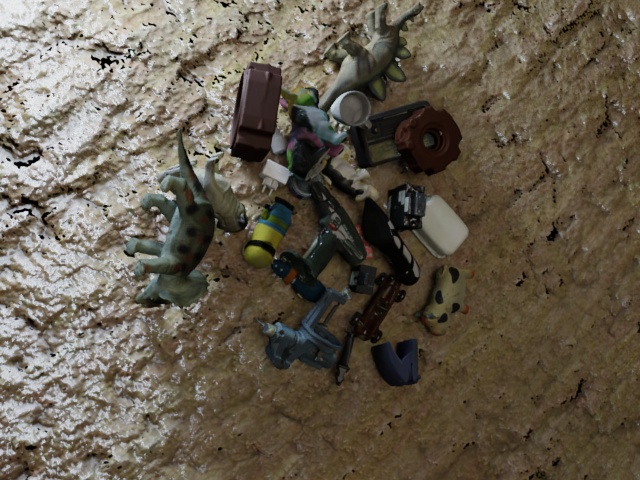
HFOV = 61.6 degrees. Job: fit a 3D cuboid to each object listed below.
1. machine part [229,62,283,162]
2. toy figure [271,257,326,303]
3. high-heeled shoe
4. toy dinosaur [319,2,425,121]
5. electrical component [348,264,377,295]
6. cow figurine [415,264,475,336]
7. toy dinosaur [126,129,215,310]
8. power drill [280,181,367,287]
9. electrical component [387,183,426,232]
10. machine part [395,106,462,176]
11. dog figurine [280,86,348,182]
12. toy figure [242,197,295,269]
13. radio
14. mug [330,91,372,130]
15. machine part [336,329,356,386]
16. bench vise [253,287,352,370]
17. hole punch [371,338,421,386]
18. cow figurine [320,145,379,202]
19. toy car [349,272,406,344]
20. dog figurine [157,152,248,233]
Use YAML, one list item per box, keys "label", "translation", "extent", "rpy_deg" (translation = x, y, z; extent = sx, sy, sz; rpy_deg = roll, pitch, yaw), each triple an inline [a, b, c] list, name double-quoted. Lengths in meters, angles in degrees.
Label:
- label: "machine part"
  translation: [-0.153, -0.293, 1.248]
  extent: [0.087, 0.201, 0.201]
  rpy_deg: [8, 84, -15]
- label: "toy figure"
  translation: [-0.056, 0.098, 1.326]
  extent: [0.154, 0.058, 0.064]
  rpy_deg: [37, 70, -7]
- label: "high-heeled shoe"
  translation: [0.195, 0.002, 1.397]
  extent: [0.145, 0.086, 0.248]
  rpy_deg: [-14, 88, -51]
- label: "toy dinosaur"
  translation: [0.111, -0.448, 1.400]
  extent: [0.471, 0.105, 0.198]
  rpy_deg: [-43, 104, -5]
- label: "electrical component"
  translation: [0.111, 0.098, 1.348]
  extent: [0.048, 0.119, 0.075]
  rpy_deg: [13, 80, -17]
- label: "cow figurine"
  translation: [0.331, 0.160, 1.433]
  extent: [0.127, 0.085, 0.195]
  rpy_deg: [15, 84, -23]
- label: "toy dinosaur"
  translation: [-0.297, -0.016, 1.171]
  extent: [0.192, 0.131, 0.404]
  rpy_deg: [21, 93, -45]
- label: "power drill"
  translation: [-0.003, -0.004, 1.304]
  extent: [0.232, 0.086, 0.207]
  rpy_deg: [51, 54, -10]
- label: "electrical component"
  translation: [0.225, -0.082, 1.391]
  extent: [0.058, 0.134, 0.114]
  rpy_deg: [6, 85, -20]
- label: "machine part"
  translation: [0.285, -0.256, 1.390]
  extent: [0.179, 0.056, 0.179]
  rpy_deg: [0, 90, -21]
- label: "dog figurine"
  translation: [-0.047, -0.274, 1.313]
  extent: [0.191, 0.108, 0.219]
  rpy_deg: [-42, 79, -8]
- label: "toy figure"
  translation: [-0.124, -0.018, 1.295]
  extent: [0.082, 0.089, 0.180]
  rpy_deg: [30, 80, -2]
- label: "radio"
  translation: [0.200, -0.281, 1.426]
  extent: [0.230, 0.073, 0.131]
  rpy_deg: [-20, 97, -20]
- label: "mug"
  translation: [0.078, -0.314, 1.321]
  extent: [0.109, 0.107, 0.081]
  rpy_deg: [33, 91, -23]
- label: "machine part"
  translation: [0.066, 0.292, 1.347]
  extent: [0.039, 0.084, 0.139]
  rpy_deg: [13, 67, 11]
- label: "bench vise"
  translation: [-0.019, 0.204, 1.286]
  extent: [0.223, 0.129, 0.240]
  rpy_deg: [34, 94, -21]
- label: "hole punch"
  translation: [0.189, 0.310, 1.354]
  extent: [0.092, 0.142, 0.116]
  rpy_deg: [5, 71, -19]
- label: "cow figurine"
  translation: [0.076, -0.151, 1.382]
  extent: [0.098, 0.068, 0.167]
  rpy_deg: [-40, 95, -11]
- label: "toy car"
  translation: [0.153, 0.170, 1.377]
  extent: [0.089, 0.053, 0.202]
  rpy_deg: [42, 63, -8]
- label: "dog figurine"
  translation: [-0.270, -0.092, 1.258]
  extent: [0.172, 0.121, 0.190]
  rpy_deg: [-10, 109, 14]
